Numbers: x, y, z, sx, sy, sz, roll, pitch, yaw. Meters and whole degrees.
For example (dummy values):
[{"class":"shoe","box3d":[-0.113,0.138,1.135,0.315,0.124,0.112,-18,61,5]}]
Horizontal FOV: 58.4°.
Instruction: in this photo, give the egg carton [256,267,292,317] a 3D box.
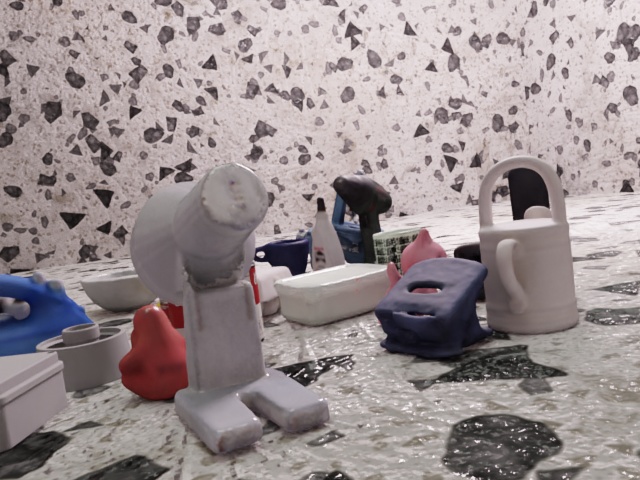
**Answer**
[{"class":"egg carton","box3d":[-0.106,0.086,0.914,0.107,0.069,0.151,-5,5,25]}]

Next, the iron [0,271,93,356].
[{"class":"iron","box3d":[-0.406,0.104,0.723,0.259,0.141,0.118,-10,5,-25]}]

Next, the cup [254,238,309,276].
[{"class":"cup","box3d":[-0.074,0.050,1.139,0.118,0.095,0.091,-8,5,-10]}]

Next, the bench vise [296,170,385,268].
[{"class":"bench vise","box3d":[0.044,-0.038,1.264,0.207,0.220,0.121,-7,5,-1]}]

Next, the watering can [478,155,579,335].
[{"class":"watering can","box3d":[0.235,0.000,0.662,0.100,0.194,0.173,-6,5,12]}]

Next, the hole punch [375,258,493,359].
[{"class":"hole punch","box3d":[0.122,0.071,0.617,0.101,0.091,0.108,-12,7,-42]}]

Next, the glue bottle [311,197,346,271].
[{"class":"glue bottle","box3d":[0.010,0.004,1.092,0.037,0.173,0.077,-11,6,-36]}]

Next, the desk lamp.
[{"class":"desk lamp","box3d":[-0.086,0.044,0.507,0.118,0.213,0.202,-10,6,-28]}]

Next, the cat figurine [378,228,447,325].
[{"class":"cat figurine","box3d":[0.127,0.045,0.755,0.067,0.118,0.128,-3,7,43]}]

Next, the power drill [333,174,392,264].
[{"class":"power drill","box3d":[0.094,-0.030,1.151,0.075,0.208,0.230,-5,5,24]}]

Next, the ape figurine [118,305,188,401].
[{"class":"ape figurine","box3d":[-0.164,0.110,0.577,0.078,0.092,0.076,-10,6,-29]}]

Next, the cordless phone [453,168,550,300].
[{"class":"cordless phone","box3d":[0.262,-0.011,0.813,0.147,0.185,0.094,-6,5,18]}]

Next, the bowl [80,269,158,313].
[{"class":"bowl","box3d":[-0.379,0.100,1.128,0.167,0.075,0.167,-7,5,1]}]

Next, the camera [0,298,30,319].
[{"class":"camera","box3d":[-0.438,0.115,0.884,0.143,0.101,0.137,-6,5,13]}]

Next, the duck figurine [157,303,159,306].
[{"class":"duck figurine","box3d":[-0.255,0.089,1.004,0.078,0.086,0.104,-10,6,-31]}]
